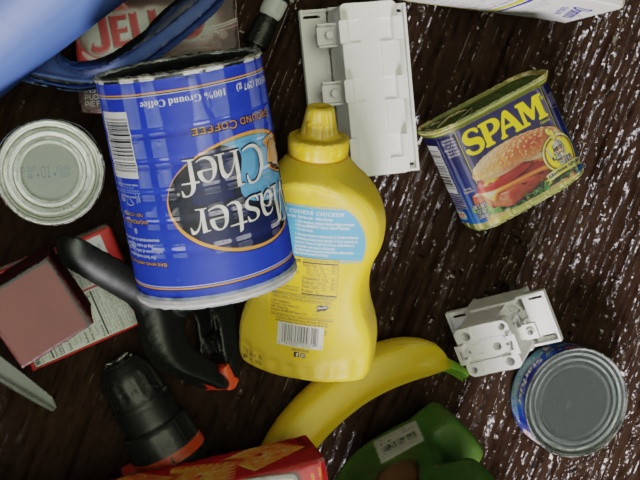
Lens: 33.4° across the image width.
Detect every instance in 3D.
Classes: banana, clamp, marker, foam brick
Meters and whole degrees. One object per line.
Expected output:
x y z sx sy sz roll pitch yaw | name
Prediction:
0.020 0.125 0.790 0.197 0.037 0.069 -30 100 -9 | banana
-0.099 0.027 0.740 0.120 0.039 0.171 -51 126 -31 | clamp
-0.023 -0.188 0.761 0.020 0.020 0.121 25 89 -14 | marker
-0.181 0.040 0.683 0.051 0.078 0.053 -33 101 -8 | foam brick

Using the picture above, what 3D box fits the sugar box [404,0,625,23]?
0.117 -0.190 0.756 0.176 0.093 0.048 2 94 -14 | sugar box

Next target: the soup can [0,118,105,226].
-0.176 -0.046 0.696 0.068 0.102 0.068 -1 95 -14 | soup can

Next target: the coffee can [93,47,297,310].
-0.075 -0.040 0.656 0.102 0.103 0.140 -12 106 -12 | coffee can

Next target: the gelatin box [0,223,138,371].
-0.174 0.039 0.741 0.089 0.030 0.073 -24 101 -10 | gelatin box

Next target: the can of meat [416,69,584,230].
0.135 -0.066 0.791 0.102 0.057 0.084 -28 103 -10 | can of meat

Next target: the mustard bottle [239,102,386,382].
-0.005 0.001 0.730 0.096 0.058 0.192 8 114 12 | mustard bottle

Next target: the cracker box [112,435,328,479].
-0.090 0.234 0.696 0.213 0.072 0.164 -12 96 -10 | cracker box

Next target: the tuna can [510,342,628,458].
0.193 0.123 0.832 0.086 0.034 0.086 -1 95 -13 | tuna can

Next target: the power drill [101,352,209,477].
-0.158 0.194 0.744 0.187 0.057 0.184 -29 98 -8 | power drill

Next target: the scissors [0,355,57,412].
-0.244 0.029 0.675 0.201 0.016 0.096 24 85 -14 | scissors

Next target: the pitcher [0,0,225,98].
-0.182 -0.161 0.651 0.243 0.145 0.149 -38 78 11 | pitcher

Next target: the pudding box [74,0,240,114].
-0.112 -0.135 0.735 0.113 0.039 0.090 -5 96 -12 | pudding box
